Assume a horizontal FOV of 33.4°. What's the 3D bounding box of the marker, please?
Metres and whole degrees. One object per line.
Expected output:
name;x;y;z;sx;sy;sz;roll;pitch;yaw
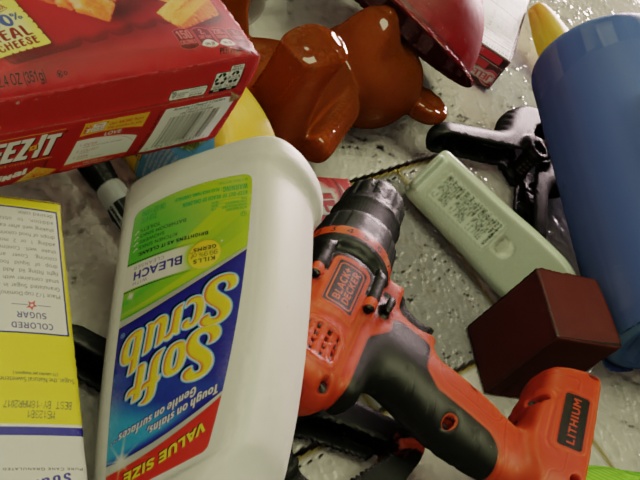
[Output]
marker;-0.103;-0.005;0.603;0.020;0.020;0.121;-21;69;-44

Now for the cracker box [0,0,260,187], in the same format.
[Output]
cracker box;-0.151;-0.133;0.499;0.163;0.072;0.214;-19;67;-43

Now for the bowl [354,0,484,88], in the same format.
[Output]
bowl;0.067;-0.185;0.783;0.162;0.055;0.162;40;5;-4

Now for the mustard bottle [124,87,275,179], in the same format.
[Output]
mustard bottle;-0.078;-0.064;0.612;0.192;0.096;0.058;51;43;11

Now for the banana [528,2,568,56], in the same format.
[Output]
banana;0.227;-0.113;0.897;0.037;0.069;0.198;-23;61;3

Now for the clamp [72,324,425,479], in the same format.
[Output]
clamp;-0.032;0.122;0.532;0.209;0.036;0.164;10;48;-30

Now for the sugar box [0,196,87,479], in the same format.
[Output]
sugar box;-0.137;0.078;0.455;0.048;0.093;0.176;9;51;-29

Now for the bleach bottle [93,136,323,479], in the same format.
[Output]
bleach bottle;-0.048;0.070;0.470;0.068;0.103;0.251;57;23;-44

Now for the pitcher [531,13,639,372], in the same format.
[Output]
pitcher;0.233;-0.042;0.740;0.144;0.149;0.243;29;43;-50

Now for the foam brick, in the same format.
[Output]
foam brick;0.140;0.061;0.677;0.052;0.078;0.051;12;51;-28

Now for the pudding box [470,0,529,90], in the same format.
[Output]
pudding box;0.125;-0.189;0.903;0.090;0.039;0.113;33;45;-7

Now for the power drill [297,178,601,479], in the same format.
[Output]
power drill;0.064;0.061;0.596;0.187;0.057;0.184;33;42;-4

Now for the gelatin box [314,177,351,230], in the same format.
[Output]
gelatin box;-0.004;0.001;0.659;0.073;0.030;0.089;3;55;-34

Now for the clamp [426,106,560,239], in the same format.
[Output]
clamp;0.159;-0.050;0.813;0.171;0.039;0.120;-22;82;-45
